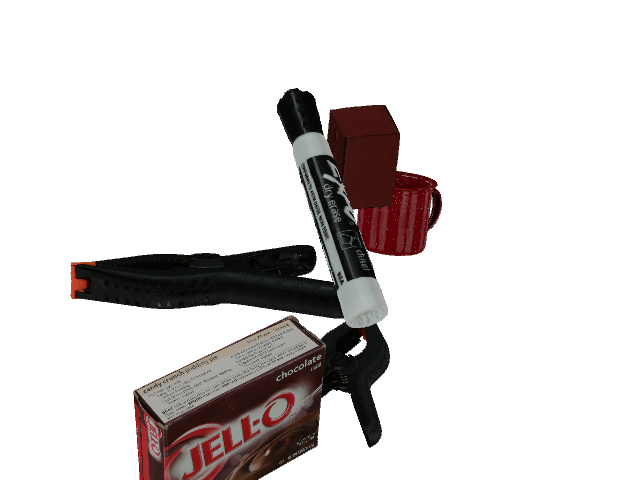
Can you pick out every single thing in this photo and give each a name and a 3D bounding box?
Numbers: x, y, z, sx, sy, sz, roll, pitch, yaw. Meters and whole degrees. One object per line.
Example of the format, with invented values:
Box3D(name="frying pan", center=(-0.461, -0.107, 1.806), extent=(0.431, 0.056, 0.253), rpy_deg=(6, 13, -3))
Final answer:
Box3D(name="clamp", center=(-0.079, 0.031, 0.804), extent=(0.209, 0.036, 0.165), rpy_deg=(-1, 10, -18))
Box3D(name="mug", center=(0.094, -0.033, 1.237), extent=(0.117, 0.081, 0.093), rpy_deg=(-8, 20, -38))
Box3D(name="marker", center=(0.003, -0.018, 0.476), extent=(0.020, 0.121, 0.020), rpy_deg=(-14, -28, -8))
Box3D(name="clamp", center=(0.030, 0.137, 1.056), extent=(0.120, 0.039, 0.171), rpy_deg=(16, 46, 24))
Box3D(name="foam brick", center=(0.036, -0.073, 0.943), extent=(0.051, 0.078, 0.053), rpy_deg=(-4, 35, -13))
Box3D(name="pudding box", center=(-0.052, 0.105, 0.623), extent=(0.113, 0.090, 0.039), rpy_deg=(-26, 49, -32))
